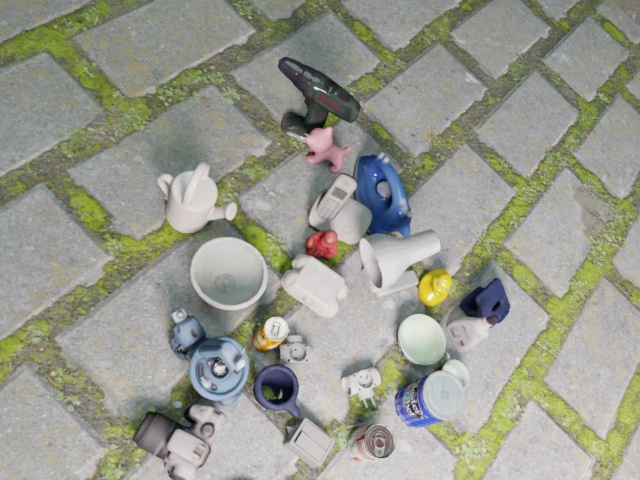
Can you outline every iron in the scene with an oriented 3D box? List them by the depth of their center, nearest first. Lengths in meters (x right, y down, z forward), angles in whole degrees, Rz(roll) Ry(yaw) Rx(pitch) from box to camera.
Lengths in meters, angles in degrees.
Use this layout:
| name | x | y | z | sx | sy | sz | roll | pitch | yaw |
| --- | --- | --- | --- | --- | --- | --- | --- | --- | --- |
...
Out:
| name | x | y | z | sx | sy | sz | roll | pitch | yaw |
| --- | --- | --- | --- | --- | --- | --- | --- | --- | --- |
| iron | 0.163 | -0.133 | 1.451 | 0.119 | 0.141 | 0.258 | -9 | 70 | -25 |

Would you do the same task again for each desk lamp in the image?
| name | x | y | z | sx | sy | sz | roll | pitch | yaw |
| --- | --- | --- | --- | --- | --- | --- | --- | --- | --- |
| desk lamp | 0.172 | 0.047 | 1.329 | 0.204 | 0.213 | 0.118 | -15 | 72 | -27 |

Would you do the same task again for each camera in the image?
| name | x | y | z | sx | sy | sz | roll | pitch | yaw |
| --- | --- | --- | --- | --- | --- | --- | --- | --- | --- |
| camera | -0.266 | 0.362 | 1.071 | 0.137 | 0.100 | 0.143 | 31 | 59 | -6 |

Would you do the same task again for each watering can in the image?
| name | x | y | z | sx | sy | sz | roll | pitch | yaw |
| --- | --- | --- | --- | --- | --- | --- | --- | --- | --- |
| watering can | -0.264 | -0.097 | 1.232 | 0.173 | 0.193 | 0.101 | 10 | 63 | -17 |

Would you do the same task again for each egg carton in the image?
| name | x | y | z | sx | sy | sz | roll | pitch | yaw |
| --- | --- | --- | --- | --- | --- | --- | --- | --- | --- |
| egg carton | -0.012 | 0.106 | 1.312 | 0.150 | 0.069 | 0.107 | 34 | 59 | -4 |

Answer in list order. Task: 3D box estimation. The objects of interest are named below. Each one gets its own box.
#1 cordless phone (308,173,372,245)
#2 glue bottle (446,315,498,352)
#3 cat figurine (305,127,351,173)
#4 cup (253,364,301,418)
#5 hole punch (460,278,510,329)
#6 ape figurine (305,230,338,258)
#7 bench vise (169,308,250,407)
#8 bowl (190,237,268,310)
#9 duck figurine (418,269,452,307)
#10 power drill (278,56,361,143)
| name | x | y | z | sx | sy | sz | roll | pitch | yaw |
| --- | --- | --- | --- | --- | --- | --- | --- | --- | --- |
| cordless phone | 0.065 | -0.078 | 1.361 | 0.148 | 0.184 | 0.094 | 24 | 60 | -9 |
| glue bottle | 0.366 | 0.210 | 1.354 | 0.037 | 0.173 | 0.078 | -15 | 72 | -27 |
| cat figurine | 0.017 | -0.240 | 1.457 | 0.128 | 0.117 | 0.067 | 17 | 61 | -14 |
| cup | -0.089 | 0.317 | 1.167 | 0.092 | 0.094 | 0.117 | -37 | 83 | -31 |
| hole punch | 0.432 | 0.164 | 1.451 | 0.109 | 0.091 | 0.101 | -36 | 83 | -31 |
| ape figurine | 0.012 | 0.005 | 1.355 | 0.078 | 0.092 | 0.076 | 39 | 58 | -1 |
| bench vise | -0.217 | 0.219 | 1.088 | 0.207 | 0.219 | 0.122 | 36 | 58 | -3 |
| bowl | -0.202 | 0.082 | 1.243 | 0.168 | 0.074 | 0.167 | 9 | 63 | -18 |
| duck figurine | 0.298 | 0.109 | 1.425 | 0.077 | 0.086 | 0.105 | 37 | 58 | -2 |
| power drill | -0.023 | -0.339 | 1.434 | 0.230 | 0.208 | 0.075 | 22 | 60 | -11 |
